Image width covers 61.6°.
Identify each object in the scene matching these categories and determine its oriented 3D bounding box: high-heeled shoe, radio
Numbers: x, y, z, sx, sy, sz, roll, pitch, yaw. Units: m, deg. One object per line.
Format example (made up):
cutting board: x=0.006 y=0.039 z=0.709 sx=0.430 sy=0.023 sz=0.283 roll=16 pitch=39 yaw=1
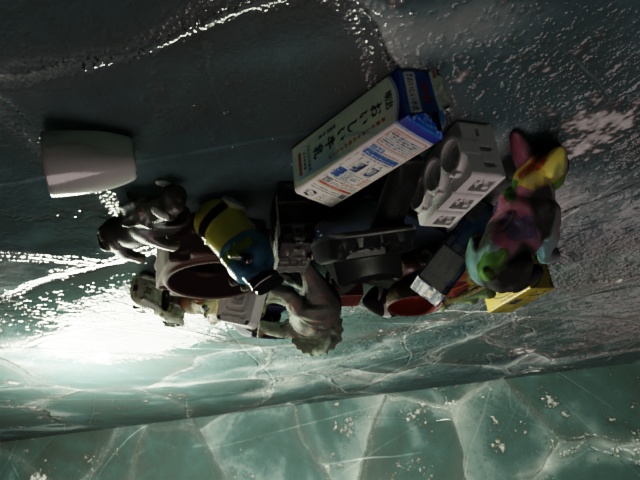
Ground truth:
high-heeled shoe: x=0.224 y=0.138 z=1.266 sx=0.145 sy=0.086 sz=0.248 roll=-6 pitch=179 yaw=44
radio: x=0.097 y=-0.043 z=0.893 sx=0.131 sy=0.073 sz=0.229 roll=-26 pitch=147 yaw=36

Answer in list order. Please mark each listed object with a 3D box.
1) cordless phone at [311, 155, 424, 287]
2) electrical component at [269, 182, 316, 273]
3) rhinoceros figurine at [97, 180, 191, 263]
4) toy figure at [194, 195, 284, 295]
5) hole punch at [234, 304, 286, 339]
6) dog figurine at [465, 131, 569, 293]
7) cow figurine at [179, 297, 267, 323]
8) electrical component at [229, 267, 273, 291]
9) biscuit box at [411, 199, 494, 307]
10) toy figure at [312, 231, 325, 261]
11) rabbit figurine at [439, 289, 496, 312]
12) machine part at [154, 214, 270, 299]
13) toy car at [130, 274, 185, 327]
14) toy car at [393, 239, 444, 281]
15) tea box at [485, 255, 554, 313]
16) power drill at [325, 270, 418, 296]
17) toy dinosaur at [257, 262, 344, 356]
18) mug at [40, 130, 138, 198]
cordless phone: x=0.073 y=-0.033 z=0.752 sx=0.146 sy=0.089 sz=0.184 roll=-7 pitch=131 yaw=-25
electrical component: x=-0.047 y=-0.013 z=0.868 sx=0.058 sy=0.115 sz=0.134 roll=1 pitch=153 yaw=-11
rhinoceros figurine: x=-0.271 y=-0.031 z=0.838 sx=0.190 sy=0.073 sz=0.112 roll=-22 pitch=140 yaw=33
toy figure: x=-0.128 y=0.006 z=0.827 sx=0.089 sy=0.180 sz=0.082 roll=-20 pitch=149 yaw=-25
hole punch: x=-0.148 y=0.213 z=1.356 sx=0.142 sy=0.092 sz=0.116 roll=6 pitch=155 yaw=-33
dog figurine: x=0.302 y=-0.048 z=0.807 sx=0.191 sy=0.109 sz=0.218 roll=-33 pitch=134 yaw=-26
cow figurine: x=-0.214 y=0.143 z=1.194 sx=0.195 sy=0.085 sz=0.127 roll=7 pitch=158 yaw=-21
electrical component: x=-0.107 y=0.066 z=0.930 sx=0.094 sy=0.021 sz=0.063 roll=-19 pitch=152 yaw=21
biscuit box: x=0.240 y=0.018 z=0.929 sx=0.203 sy=0.059 sz=0.062 roll=-47 pitch=165 yaw=-22
toy figure: x=-0.002 y=-0.001 z=0.970 sx=0.058 sy=0.064 sz=0.154 roll=21 pitch=159 yaw=21
rabbit figurine: x=0.317 y=0.096 z=1.182 sx=0.159 sy=0.121 sz=0.170 roll=-36 pitch=162 yaw=24
machine part: x=-0.189 y=0.038 z=0.978 sx=0.201 sy=0.087 sz=0.201 roll=6 pitch=153 yaw=-25
toy car: x=-0.340 y=0.132 z=1.150 sx=0.056 sy=0.073 sz=0.201 roll=-12 pitch=154 yaw=12
toy car: x=0.209 y=0.025 z=1.037 sx=0.202 sy=0.053 sz=0.089 roll=-22 pitch=170 yaw=-45
tea box: x=0.452 y=0.099 z=1.246 sx=0.068 sy=0.098 sz=0.169 roll=1 pitch=152 yaw=-17
power drill: x=0.126 y=0.067 z=1.123 sx=0.207 sy=0.086 sz=0.232 roll=4 pitch=154 yaw=-30
toy dinosaur: x=-0.020 y=0.139 z=1.119 sx=0.192 sy=0.131 sz=0.404 roll=13 pitch=153 yaw=-7
mug: x=-0.290 y=-0.092 z=0.687 sx=0.107 sy=0.081 sz=0.109 roll=-8 pitch=150 yaw=-18
